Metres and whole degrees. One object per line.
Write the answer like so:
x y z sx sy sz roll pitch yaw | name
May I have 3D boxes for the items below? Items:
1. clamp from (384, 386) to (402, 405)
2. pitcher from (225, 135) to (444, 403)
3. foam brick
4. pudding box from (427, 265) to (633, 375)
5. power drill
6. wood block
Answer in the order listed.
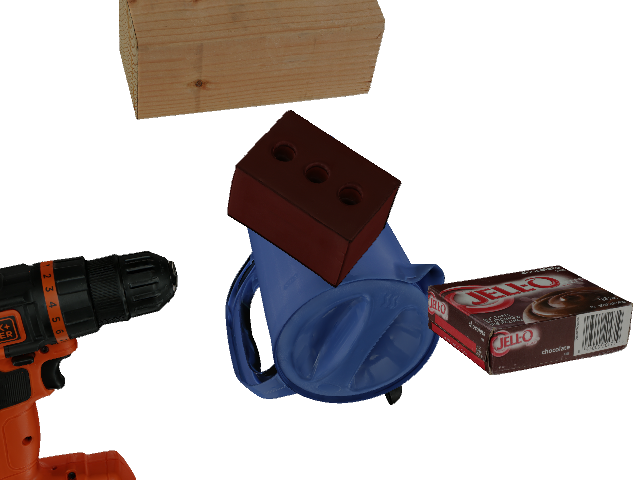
0.047 0.097 1.075 0.120 0.039 0.171 17 50 19 | clamp
-0.006 0.016 0.909 0.149 0.145 0.243 -1 38 -16 | pitcher
-0.004 -0.023 0.588 0.078 0.053 0.051 33 -30 12 | foam brick
0.143 0.053 0.742 0.113 0.039 0.090 -6 19 -21 | pudding box
-0.174 0.101 0.705 0.184 0.188 0.057 -11 25 -7 | power drill
-0.061 -0.174 0.907 0.205 0.090 0.091 -8 -34 -15 | wood block
